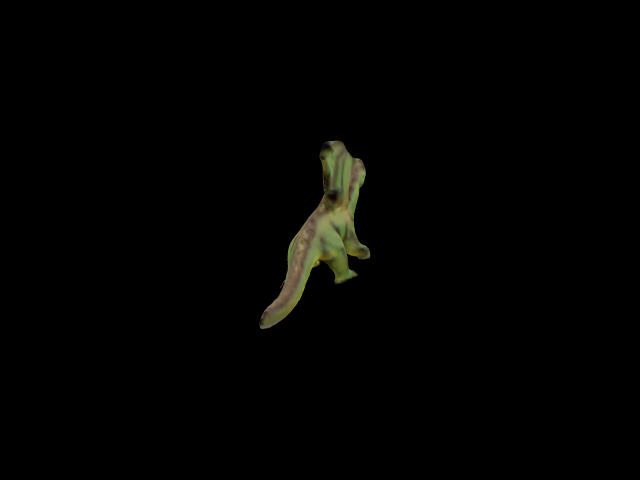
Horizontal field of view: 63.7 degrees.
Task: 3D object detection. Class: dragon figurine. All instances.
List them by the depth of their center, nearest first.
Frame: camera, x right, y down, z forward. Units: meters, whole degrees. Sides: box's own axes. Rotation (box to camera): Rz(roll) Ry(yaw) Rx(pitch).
[{"bbox_3d":[0.003,-0.043,0.850,0.122,0.239,0.416,6,19,19],"label":"dragon figurine"}]
